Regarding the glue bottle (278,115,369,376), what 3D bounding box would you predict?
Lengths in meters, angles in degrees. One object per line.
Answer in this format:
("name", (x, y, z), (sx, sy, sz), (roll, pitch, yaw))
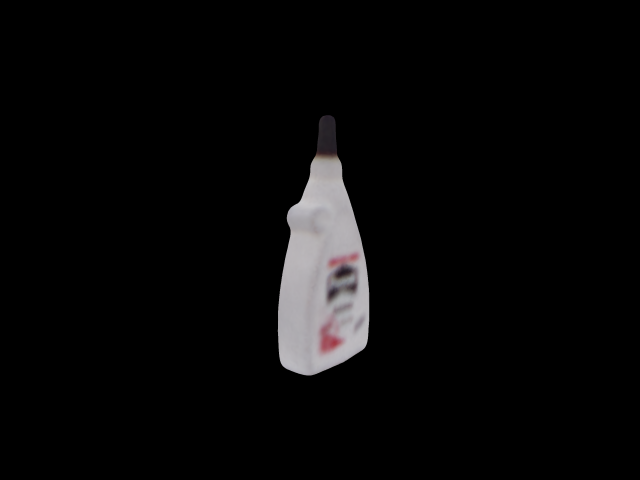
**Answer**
("glue bottle", (0.004, 0.001, 0.400), (0.037, 0.173, 0.078), (8, 14, 35))
